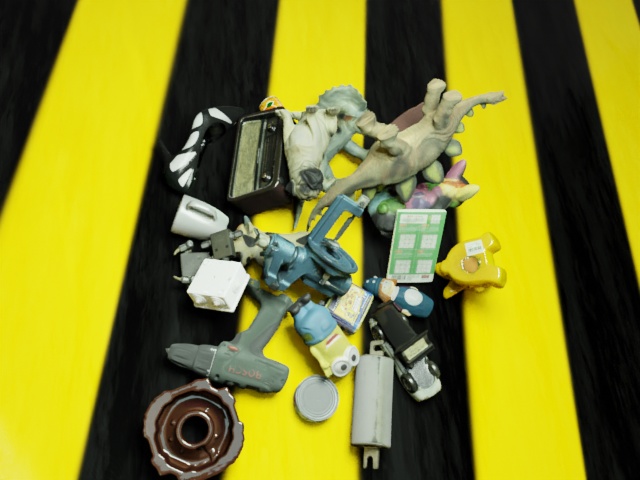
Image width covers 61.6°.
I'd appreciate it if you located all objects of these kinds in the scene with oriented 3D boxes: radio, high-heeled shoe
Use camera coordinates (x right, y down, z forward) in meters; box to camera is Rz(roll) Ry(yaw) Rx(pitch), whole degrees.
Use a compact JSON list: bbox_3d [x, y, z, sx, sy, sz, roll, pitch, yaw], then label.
[{"bbox_3d":[-0.122,-0.178,1.189,0.131,0.073,0.229,-10,62,26],"label":"radio"},{"bbox_3d":[-0.245,-0.204,1.203,0.249,0.086,0.145,-30,80,-21],"label":"high-heeled shoe"}]

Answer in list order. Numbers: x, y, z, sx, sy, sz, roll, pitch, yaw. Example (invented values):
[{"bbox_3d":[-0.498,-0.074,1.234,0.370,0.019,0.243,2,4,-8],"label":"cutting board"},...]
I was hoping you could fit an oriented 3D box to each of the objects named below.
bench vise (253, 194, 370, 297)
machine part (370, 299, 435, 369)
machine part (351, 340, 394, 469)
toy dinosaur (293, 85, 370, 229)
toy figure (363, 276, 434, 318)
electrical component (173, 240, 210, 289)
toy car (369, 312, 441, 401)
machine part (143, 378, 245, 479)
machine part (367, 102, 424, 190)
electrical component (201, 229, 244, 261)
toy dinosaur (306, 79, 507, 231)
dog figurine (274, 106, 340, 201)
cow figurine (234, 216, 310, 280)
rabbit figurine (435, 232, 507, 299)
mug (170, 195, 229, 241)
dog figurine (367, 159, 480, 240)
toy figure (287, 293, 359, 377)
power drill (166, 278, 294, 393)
[{"bbox_3d":[-0.001,0.001,1.032,0.223,0.240,0.129,33,16,-12],"label":"bench vise"},{"bbox_3d":[0.164,0.184,1.085,0.084,0.039,0.139,-37,78,-13],"label":"machine part"},{"bbox_3d":[0.102,0.314,1.045,0.079,0.079,0.243,10,63,-10],"label":"machine part"},{"bbox_3d":[0.010,-0.219,1.260,0.192,0.131,0.405,37,65,18],"label":"toy dinosaur"},{"bbox_3d":[0.169,0.119,1.169,0.154,0.057,0.064,24,33,-1],"label":"toy figure"},{"bbox_3d":[-0.258,0.053,1.092,0.078,0.045,0.102,1,65,-13],"label":"electrical component"},{"bbox_3d":[0.176,0.234,1.116,0.073,0.056,0.202,-26,73,-18],"label":"toy car"},{"bbox_3d":[-0.221,0.335,0.951,0.179,0.056,0.179,3,72,-9],"label":"machine part"},{"bbox_3d":[0.200,-0.214,1.253,0.201,0.201,0.087,-38,76,-26],"label":"machine part"},{"bbox_3d":[-0.195,0.013,1.083,0.094,0.021,0.063,-19,70,12],"label":"electrical component"},{"bbox_3d":[0.155,-0.167,1.076,0.472,0.198,0.105,-26,43,7],"label":"toy dinosaur"},{"bbox_3d":[-0.016,-0.184,1.152,0.172,0.121,0.190,-16,105,-50],"label":"dog figurine"},{"bbox_3d":[-0.101,0.017,1.130,0.195,0.085,0.127,-2,72,-13],"label":"cow figurine"},{"bbox_3d":[0.342,0.075,1.192,0.162,0.173,0.122,-26,67,22],"label":"rabbit figurine"},{"bbox_3d":[-0.243,-0.045,1.114,0.107,0.109,0.081,20,54,-19],"label":"mug"},{"bbox_3d":[0.235,-0.093,1.188,0.191,0.219,0.108,16,46,-51],"label":"dog figurine"},{"bbox_3d":[0.008,0.188,1.053,0.082,0.089,0.180,-38,97,3],"label":"toy figure"},{"bbox_3d":[-0.152,0.180,1.042,0.232,0.086,0.207,24,57,-2],"label":"power drill"}]
